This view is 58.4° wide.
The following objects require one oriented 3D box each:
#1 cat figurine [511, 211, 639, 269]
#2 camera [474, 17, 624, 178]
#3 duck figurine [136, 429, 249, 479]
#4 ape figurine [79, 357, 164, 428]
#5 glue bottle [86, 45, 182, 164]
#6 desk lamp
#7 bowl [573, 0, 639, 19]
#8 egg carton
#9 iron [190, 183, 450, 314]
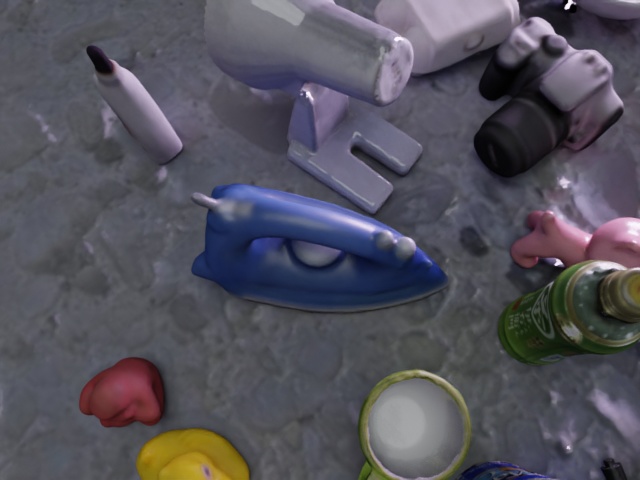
[{"bbox_3d":[0.263,0.005,0.545,0.127,0.118,0.067,25,76,8],"label":"cat figurine"},{"bbox_3d":[0.220,-0.143,0.596,0.137,0.101,0.143,-39,77,-9],"label":"camera"},{"bbox_3d":[-0.119,0.210,0.510,0.104,0.086,0.077,18,75,6],"label":"duck figurine"},{"bbox_3d":[-0.184,0.145,0.527,0.077,0.092,0.076,28,77,9],"label":"ape figurine"},{"bbox_3d":[-0.190,-0.139,0.565,0.078,0.173,0.037,43,79,12],"label":"glue bottle"},{"bbox_3d":[0.006,-0.150,0.544,0.203,0.213,0.118,35,78,10],"label":"desk lamp"},{"bbox_3d":[0.341,-0.315,0.656,0.167,0.075,0.167,0,74,1],"label":"bowl"},{"bbox_3d":[0.143,-0.249,0.644,0.150,0.069,0.107,-26,75,-6],"label":"egg carton"},{"bbox_3d":[0.005,0.002,0.538,0.258,0.141,0.119,10,75,4],"label":"iron"}]
